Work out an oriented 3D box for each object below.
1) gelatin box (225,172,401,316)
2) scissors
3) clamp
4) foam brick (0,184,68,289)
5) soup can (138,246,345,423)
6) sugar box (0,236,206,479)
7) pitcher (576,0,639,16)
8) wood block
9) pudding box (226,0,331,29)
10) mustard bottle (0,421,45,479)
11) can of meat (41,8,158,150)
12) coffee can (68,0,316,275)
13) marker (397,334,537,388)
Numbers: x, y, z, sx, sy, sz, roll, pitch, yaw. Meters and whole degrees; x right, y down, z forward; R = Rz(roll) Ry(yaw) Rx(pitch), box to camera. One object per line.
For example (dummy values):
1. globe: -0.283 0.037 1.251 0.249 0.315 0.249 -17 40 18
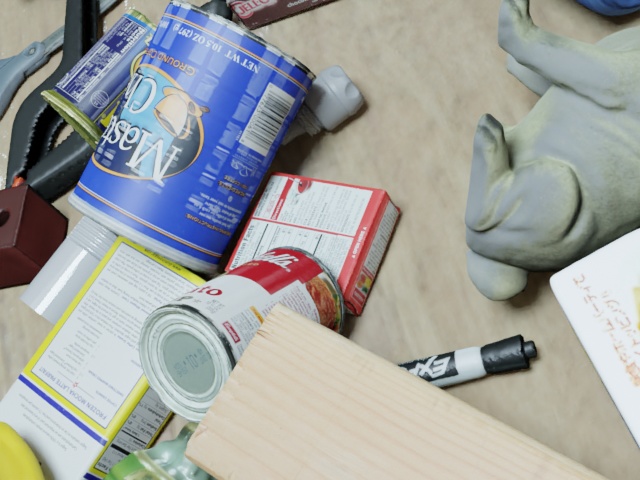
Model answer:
1. gelatin box: -0.004 0.001 0.654 0.089 0.030 0.073 11 69 33
2. scissors: -0.249 -0.155 0.884 0.201 0.016 0.096 -48 52 -6
3. clamp: -0.179 -0.120 0.810 0.165 0.036 0.210 29 81 34
4. foam brick: -0.227 0.000 0.757 0.078 0.051 0.053 -11 57 22
5. soup can: -0.042 0.050 0.587 0.069 0.068 0.102 13 24 31
6. sugar box: -0.135 0.090 0.660 0.093 0.048 0.176 28 81 37
7. pitcher: 0.136 -0.248 0.677 0.149 0.144 0.243 -49 55 9
8. wood block: 0.050 0.122 0.502 0.206 0.090 0.091 26 79 31
9. pudding box: -0.013 -0.213 0.779 0.114 0.039 0.090 -14 56 20
10. mustard bottle: -0.222 0.201 0.606 0.192 0.058 0.096 -59 42 17
11. can of meat: -0.124 -0.094 0.728 0.084 0.102 0.058 -49 51 -9
12. coffee can: -0.079 -0.063 0.665 0.103 0.102 0.140 29 92 37
13. marker: 0.059 0.073 0.584 0.121 0.020 0.020 -16 56 19
